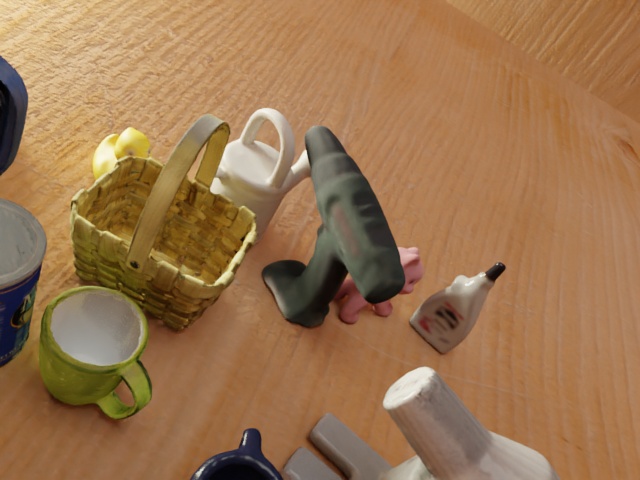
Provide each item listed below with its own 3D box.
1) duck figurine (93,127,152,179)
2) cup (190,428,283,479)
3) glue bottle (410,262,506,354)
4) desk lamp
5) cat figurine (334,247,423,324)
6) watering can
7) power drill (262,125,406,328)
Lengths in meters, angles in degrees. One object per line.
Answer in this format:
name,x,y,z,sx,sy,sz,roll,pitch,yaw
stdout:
duck figurine,-0.253,-0.110,0.757,0.078,0.086,0.104,-14,58,-42
cup,-0.083,0.237,0.513,0.092,0.095,0.117,22,41,-14
glue bottle,0.200,0.086,0.799,0.078,0.173,0.037,41,40,9
desk lamp,0.096,0.227,0.553,0.203,0.213,0.118,40,40,7
cat figurine,0.092,0.052,0.803,0.128,0.117,0.067,-7,54,-39
watering can,-0.082,-0.092,0.770,0.101,0.194,0.173,42,40,10
power drill,0.007,0.003,0.724,0.076,0.208,0.229,-10,56,-40
